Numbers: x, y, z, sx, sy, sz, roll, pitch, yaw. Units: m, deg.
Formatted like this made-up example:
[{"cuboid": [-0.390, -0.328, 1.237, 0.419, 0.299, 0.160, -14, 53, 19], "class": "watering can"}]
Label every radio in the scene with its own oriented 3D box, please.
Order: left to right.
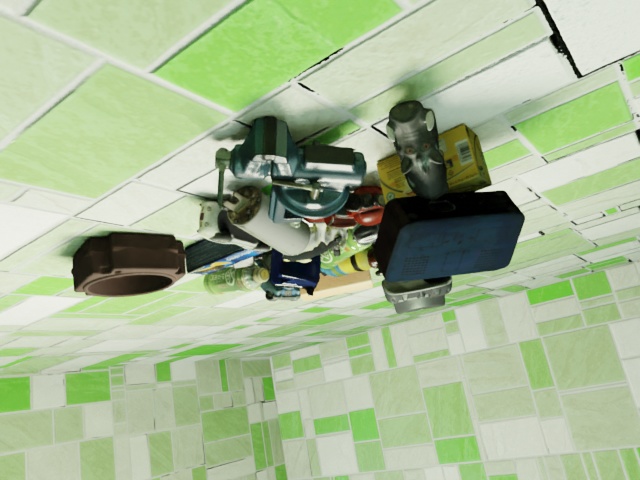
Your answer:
[{"cuboid": [0.211, -0.008, 0.886, 0.230, 0.073, 0.131, -6, 131, -14], "class": "radio"}]

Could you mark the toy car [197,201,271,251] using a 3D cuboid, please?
[{"cuboid": [-0.152, -0.024, 1.020, 0.056, 0.073, 0.201, 0, 171, 32], "class": "toy car"}]

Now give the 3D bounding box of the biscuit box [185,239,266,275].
[{"cuboid": [-0.204, 0.020, 1.161, 0.203, 0.063, 0.059, -21, 161, 32], "class": "biscuit box"}]

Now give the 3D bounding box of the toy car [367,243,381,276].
[{"cuboid": [0.209, 0.029, 1.268, 0.202, 0.089, 0.053, -10, 169, 19], "class": "toy car"}]

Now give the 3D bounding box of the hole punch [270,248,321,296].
[{"cuboid": [-0.053, 0.049, 1.247, 0.116, 0.142, 0.092, 5, 156, -11], "class": "hole punch"}]

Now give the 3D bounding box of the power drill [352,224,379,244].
[{"cuboid": [0.189, -0.027, 1.045, 0.232, 0.086, 0.207, -27, -166, -3], "class": "power drill"}]

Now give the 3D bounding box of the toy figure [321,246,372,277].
[{"cuboid": [0.070, 0.051, 1.386, 0.180, 0.089, 0.082, -25, 166, 34], "class": "toy figure"}]

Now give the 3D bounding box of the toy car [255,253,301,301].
[{"cuboid": [-0.105, 0.083, 1.345, 0.109, 0.162, 0.102, 5, 113, -30], "class": "toy car"}]

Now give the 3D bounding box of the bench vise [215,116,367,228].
[{"cuboid": [-0.050, -0.082, 0.825, 0.224, 0.129, 0.240, -8, 156, -13], "class": "bench vise"}]

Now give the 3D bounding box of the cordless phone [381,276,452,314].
[{"cuboid": [0.200, 0.074, 1.099, 0.147, 0.089, 0.184, -11, 152, 3], "class": "cordless phone"}]

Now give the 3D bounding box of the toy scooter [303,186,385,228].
[{"cuboid": [0.053, -0.064, 1.010, 0.184, 0.075, 0.135, -8, 173, 4], "class": "toy scooter"}]

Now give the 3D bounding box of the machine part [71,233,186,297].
[{"cuboid": [-0.399, 0.058, 1.127, 0.201, 0.087, 0.201, 5, 158, -38], "class": "machine part"}]

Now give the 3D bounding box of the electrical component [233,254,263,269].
[{"cuboid": [-0.185, 0.033, 1.256, 0.102, 0.045, 0.078, -14, 135, 1], "class": "electrical component"}]

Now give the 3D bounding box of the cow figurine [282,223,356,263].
[{"cuboid": [-0.001, -0.003, 1.125, 0.167, 0.098, 0.068, -9, -162, -1], "class": "cow figurine"}]

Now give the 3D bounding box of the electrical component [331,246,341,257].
[{"cuboid": [0.032, -0.012, 1.197, 0.021, 0.093, 0.063, -9, -159, -9], "class": "electrical component"}]

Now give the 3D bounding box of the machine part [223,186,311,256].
[{"cuboid": [-0.090, -0.032, 0.989, 0.079, 0.079, 0.243, -19, 151, 25], "class": "machine part"}]

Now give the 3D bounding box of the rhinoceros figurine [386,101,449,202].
[{"cuboid": [0.141, -0.131, 0.786, 0.073, 0.112, 0.190, -10, 144, 17], "class": "rhinoceros figurine"}]

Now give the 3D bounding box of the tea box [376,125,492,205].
[{"cuboid": [0.190, -0.112, 0.910, 0.170, 0.098, 0.068, -20, 160, 33], "class": "tea box"}]
